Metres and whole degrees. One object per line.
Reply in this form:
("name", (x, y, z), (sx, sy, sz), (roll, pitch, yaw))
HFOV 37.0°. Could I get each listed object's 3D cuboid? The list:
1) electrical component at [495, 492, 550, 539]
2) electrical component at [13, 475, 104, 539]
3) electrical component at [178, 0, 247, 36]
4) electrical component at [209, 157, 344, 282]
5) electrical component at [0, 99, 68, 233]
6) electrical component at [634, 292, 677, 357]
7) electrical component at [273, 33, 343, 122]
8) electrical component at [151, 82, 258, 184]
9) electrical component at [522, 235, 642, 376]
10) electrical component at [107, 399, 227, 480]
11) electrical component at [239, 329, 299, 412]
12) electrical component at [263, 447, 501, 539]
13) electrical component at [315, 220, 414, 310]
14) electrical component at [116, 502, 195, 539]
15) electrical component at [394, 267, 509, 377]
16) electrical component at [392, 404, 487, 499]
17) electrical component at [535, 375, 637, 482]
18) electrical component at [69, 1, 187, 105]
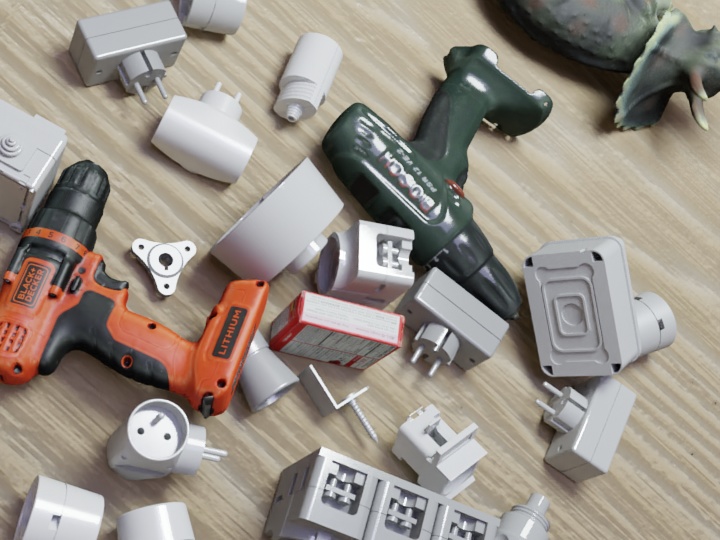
("electrical component", (0.135, 0.211, 0.879), (0.043, 0.043, 0.062), (40, 58, -4))
("electrical component", (-0.206, 0.173, 0.737), (0.047, 0.055, 0.055), (20, 63, -20))
("electrical component", (-0.128, -0.234, 0.937), (0.047, 0.055, 0.055), (10, 66, -24))
("electrical component", (-0.060, -0.031, 0.856), (0.060, 0.108, 0.108), (46, 59, -8))
("electrical component", (-0.257, -0.082, 0.793), (0.062, 0.096, 0.061), (29, 61, -11))
("electrical component", (0.254, 0.053, 0.990), (0.047, 0.055, 0.055), (-19, 78, -25))
("electrical component", (-0.048, -0.164, 0.949), (0.043, 0.043, 0.081), (26, 62, -12))
("electrical component", (-0.123, -0.122, 0.898), (0.077, 0.044, 0.079), (27, 61, -12))
("electrical component", (0.195, 0.031, 0.935), (0.057, 0.078, 0.113), (-26, 107, -54))
("electrical component", (-0.136, 0.127, 0.773), (0.079, 0.077, 0.043), (16, 64, -18))
("electrical component", (-0.083, 0.072, 0.841), (0.044, 0.044, 0.065), (-29, 78, -30))
("electrical component", (0.014, 0.196, 0.804), (0.150, 0.089, 0.061), (24, 62, -13))
("electrical component", (0.000, 0.000, 0.877), (0.056, 0.089, 0.050), (10, 66, -20))
("electrical component", (-0.143, 0.193, 0.758), (0.055, 0.055, 0.047), (-5, 68, -26))
("electrical component", (0.069, 0.056, 0.910), (0.083, 0.047, 0.075), (38, 60, -6))
("electrical component", (0.061, 0.146, 0.859), (0.042, 0.081, 0.064), (-29, 61, -30))
("electrical component", (0.186, 0.126, 0.933), (0.076, 0.047, 0.083), (35, 60, -8))
("electrical component", (-0.184, -0.172, 0.890), (0.083, 0.047, 0.075), (-22, 80, -29))
